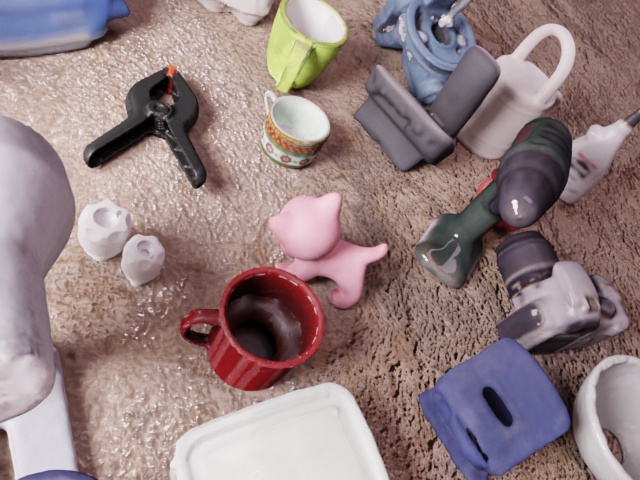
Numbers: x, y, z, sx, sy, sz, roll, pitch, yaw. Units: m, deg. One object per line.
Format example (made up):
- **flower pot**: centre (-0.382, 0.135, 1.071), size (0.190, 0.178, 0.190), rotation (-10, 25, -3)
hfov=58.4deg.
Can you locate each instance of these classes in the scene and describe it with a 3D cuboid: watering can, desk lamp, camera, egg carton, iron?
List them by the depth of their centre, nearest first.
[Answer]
- **desk lamp**: centre (-0.209, 0.057, 0.363), size (0.118, 0.213, 0.203), rotation (-8, 62, -30)
- **iron**: centre (-0.326, -0.274, 0.579), size (0.259, 0.141, 0.118), rotation (-28, 73, -37)
- **camera**: centre (0.279, 0.055, 0.680), size (0.143, 0.100, 0.136), rotation (1, 58, -26)
- **egg carton**: centre (-0.134, -0.359, 0.779), size (0.150, 0.069, 0.107), rotation (16, 53, -16)
- **watering can**: centre (0.271, -0.210, 0.796), size (0.173, 0.194, 0.101), rotation (-18, 68, -34)

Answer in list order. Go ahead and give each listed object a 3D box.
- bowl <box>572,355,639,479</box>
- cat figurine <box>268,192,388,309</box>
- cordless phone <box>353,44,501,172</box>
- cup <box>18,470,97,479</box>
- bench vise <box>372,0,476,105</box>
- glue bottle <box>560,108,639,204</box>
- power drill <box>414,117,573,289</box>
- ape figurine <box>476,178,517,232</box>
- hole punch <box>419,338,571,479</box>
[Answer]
- **bowl**: centre (0.332, 0.214, 0.615), size (0.168, 0.074, 0.167), rotation (13, 53, -18)
- **cat figurine**: centre (0.005, 0.002, 0.569), size (0.128, 0.117, 0.067), rotation (20, 51, -13)
- **cordless phone**: centre (0.137, -0.190, 0.723), size (0.147, 0.185, 0.094), rotation (47, 51, 9)
- **cup**: centre (-0.162, 0.208, 0.360), size (0.118, 0.095, 0.092), rotation (35, 50, -1)
- **bench vise**: centre (0.158, -0.332, 0.807), size (0.122, 0.219, 0.207), rotation (-26, 72, -36)
- **glue bottle**: centre (0.390, -0.126, 0.812), size (0.078, 0.173, 0.037), rotation (39, 50, 3)
- **power drill**: centre (0.195, -0.037, 0.631), size (0.075, 0.208, 0.230), rotation (38, 50, 2)
- **ape figurine**: centre (0.253, -0.057, 0.749), size (0.076, 0.092, 0.077), rotation (-10, 63, -31)
- **hole punch**: centre (0.169, 0.166, 0.556), size (0.101, 0.091, 0.108), rotation (-21, 69, -35)
